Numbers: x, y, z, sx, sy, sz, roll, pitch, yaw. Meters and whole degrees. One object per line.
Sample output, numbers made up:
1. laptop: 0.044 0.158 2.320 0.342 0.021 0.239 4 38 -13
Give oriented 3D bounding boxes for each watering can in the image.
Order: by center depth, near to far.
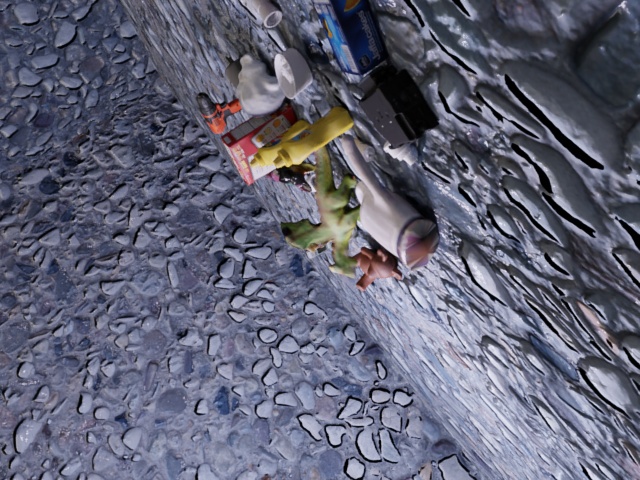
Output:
1. watering can: 0.146 -0.064 1.114 0.228 0.104 0.340 44 169 39

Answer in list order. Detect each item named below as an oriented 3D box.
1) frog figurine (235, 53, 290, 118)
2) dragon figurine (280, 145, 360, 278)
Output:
1. frog figurine: -0.166 -0.416 1.379 0.137 0.125 0.156 4 129 32
2. dragon figurine: 0.004 -0.071 1.402 0.406 0.244 0.123 55 174 -17
